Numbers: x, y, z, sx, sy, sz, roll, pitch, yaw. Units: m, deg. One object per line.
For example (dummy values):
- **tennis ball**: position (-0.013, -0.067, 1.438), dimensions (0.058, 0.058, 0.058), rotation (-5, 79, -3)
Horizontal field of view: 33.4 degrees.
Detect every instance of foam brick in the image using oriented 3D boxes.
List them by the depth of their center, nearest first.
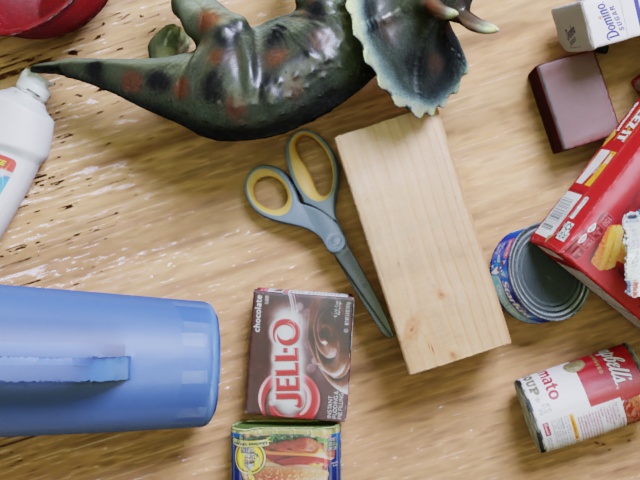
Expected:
- **foam brick**: position (0.219, -0.119, 0.924), dimensions (0.051, 0.053, 0.078), rotation (-18, 91, 3)

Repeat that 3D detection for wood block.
- **wood block**: position (0.086, -0.001, 0.913), dimensions (0.090, 0.091, 0.206), rotation (-18, 90, 3)

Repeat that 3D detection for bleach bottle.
- **bleach bottle**: position (-0.320, -0.043, 0.946), dimensions (0.102, 0.068, 0.251), rotation (31, 90, -3)

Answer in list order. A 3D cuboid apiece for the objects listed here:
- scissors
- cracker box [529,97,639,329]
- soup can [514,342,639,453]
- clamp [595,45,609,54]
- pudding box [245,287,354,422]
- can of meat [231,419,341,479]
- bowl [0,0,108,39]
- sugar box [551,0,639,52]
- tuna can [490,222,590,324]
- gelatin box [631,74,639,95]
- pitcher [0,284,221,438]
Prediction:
- **scissors**: position (-0.006, 0.001, 0.934), dimensions (0.096, 0.016, 0.202), rotation (-17, 76, 11)
- **cracker box**: position (0.310, 0.003, 0.887), dimensions (0.213, 0.072, 0.164), rotation (37, 92, -13)
- **soup can**: position (0.227, 0.136, 0.919), dimensions (0.102, 0.068, 0.068), rotation (-19, 90, 3)
- **clamp**: position (0.259, -0.262, 0.928), dimensions (0.120, 0.039, 0.171), rotation (-26, 96, -4)
- **pudding box**: position (-0.017, 0.101, 0.944), dimensions (0.090, 0.039, 0.113), rotation (4, 90, 3)
- **can of meat**: position (-0.029, 0.203, 0.939), dimensions (0.102, 0.057, 0.084), rotation (0, 88, 3)
- **bowl**: position (-0.227, -0.231, 0.921), dimensions (0.162, 0.055, 0.162), rotation (-14, 59, 24)
- **sugar box**: position (0.288, -0.197, 0.872), dimensions (0.176, 0.093, 0.048), rotation (-19, 99, 1)
- **tuna can**: position (0.190, 0.029, 0.919), dimensions (0.086, 0.034, 0.086), rotation (5, 78, -24)
- **gelatin box**: position (0.316, -0.154, 0.908), dimensions (0.089, 0.073, 0.030), rotation (-34, 89, 3)
- **pitcher**: position (-0.207, 0.102, 0.882), dimensions (0.242, 0.149, 0.145), rotation (2, 130, -12)
